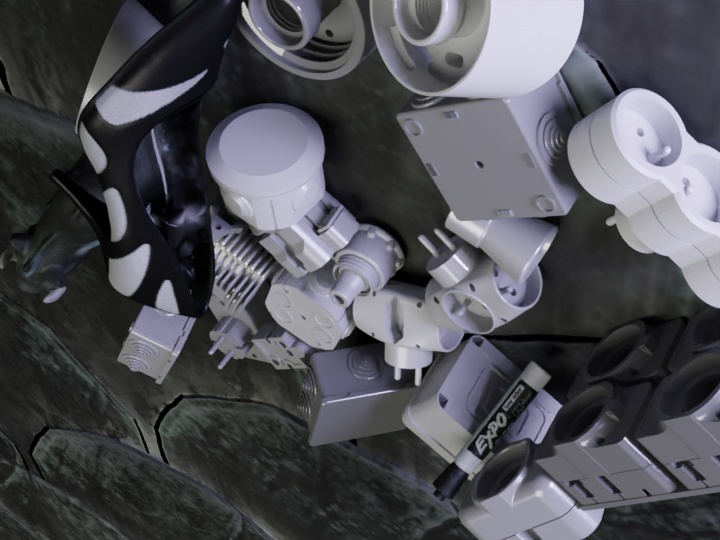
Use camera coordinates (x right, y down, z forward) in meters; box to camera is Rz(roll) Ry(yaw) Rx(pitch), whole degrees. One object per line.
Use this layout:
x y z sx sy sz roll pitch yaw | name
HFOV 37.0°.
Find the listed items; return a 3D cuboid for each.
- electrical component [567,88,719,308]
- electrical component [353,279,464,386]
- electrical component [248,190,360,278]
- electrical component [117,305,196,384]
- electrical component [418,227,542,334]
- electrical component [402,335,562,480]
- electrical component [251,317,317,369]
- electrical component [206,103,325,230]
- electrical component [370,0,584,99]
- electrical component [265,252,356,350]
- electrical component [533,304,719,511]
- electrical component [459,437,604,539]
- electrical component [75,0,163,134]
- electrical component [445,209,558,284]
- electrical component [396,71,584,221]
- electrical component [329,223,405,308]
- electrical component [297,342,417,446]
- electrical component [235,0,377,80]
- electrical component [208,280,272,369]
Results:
0.167 -0.032 0.594 0.138 0.052 0.074 42 149 -9 | electrical component
0.038 0.050 0.820 0.077 0.043 0.079 13 111 33 | electrical component
-0.045 -0.035 0.794 0.057 0.058 0.078 43 147 -16 | electrical component
-0.181 0.046 0.995 0.048 0.099 0.099 27 150 -9 | electrical component
0.072 0.002 0.739 0.079 0.044 0.077 46 148 -14 | electrical component
0.099 0.116 0.834 0.113 0.078 0.057 41 145 -8 | electrical component
-0.054 0.051 0.917 0.066 0.055 0.048 -9 127 49 | electrical component
-0.063 -0.071 0.741 0.080 0.080 0.051 24 150 20 | electrical component
0.054 -0.134 0.542 0.099 0.064 0.099 19 115 49 | electrical component
-0.032 0.021 0.860 0.080 0.051 0.080 25 147 18 | electrical component
0.198 0.078 0.660 0.060 0.105 0.186 43 148 -11 | electrical component
0.119 0.161 0.761 0.059 0.053 0.095 44 133 -11 | electrical component
-0.162 -0.130 0.746 0.064 0.099 0.099 37 149 -12 | electrical component
0.088 -0.026 0.691 0.065 0.044 0.044 34 149 13 | electrical component
0.080 -0.075 0.625 0.100 0.048 0.099 -1 132 46 | electrical component
0.000 0.000 0.790 0.048 0.062 0.048 25 147 18 | electrical component
-0.001 0.101 0.899 0.099 0.100 0.048 106 151 -57 | electrical component
-0.031 -0.158 0.612 0.108 0.060 0.108 25 147 18 | electrical component
-0.107 0.053 0.952 0.047 0.075 0.083 9 139 37 | electrical component
